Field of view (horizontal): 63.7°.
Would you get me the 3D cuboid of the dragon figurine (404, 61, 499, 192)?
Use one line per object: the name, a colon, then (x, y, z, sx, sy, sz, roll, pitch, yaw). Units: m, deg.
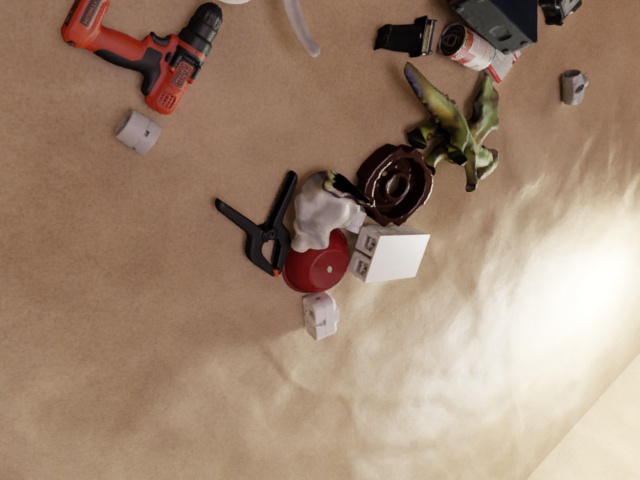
dragon figurine: (0.310, -0.265, 1.119, 0.247, 0.123, 0.402, -52, 133, -25)

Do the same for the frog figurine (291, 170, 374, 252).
frog figurine: (0.003, -0.050, 0.996, 0.137, 0.125, 0.157, 5, 133, -49)

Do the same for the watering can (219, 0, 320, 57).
watering can: (-0.089, -0.438, 0.744, 0.344, 0.105, 0.224, 25, 95, -38)
